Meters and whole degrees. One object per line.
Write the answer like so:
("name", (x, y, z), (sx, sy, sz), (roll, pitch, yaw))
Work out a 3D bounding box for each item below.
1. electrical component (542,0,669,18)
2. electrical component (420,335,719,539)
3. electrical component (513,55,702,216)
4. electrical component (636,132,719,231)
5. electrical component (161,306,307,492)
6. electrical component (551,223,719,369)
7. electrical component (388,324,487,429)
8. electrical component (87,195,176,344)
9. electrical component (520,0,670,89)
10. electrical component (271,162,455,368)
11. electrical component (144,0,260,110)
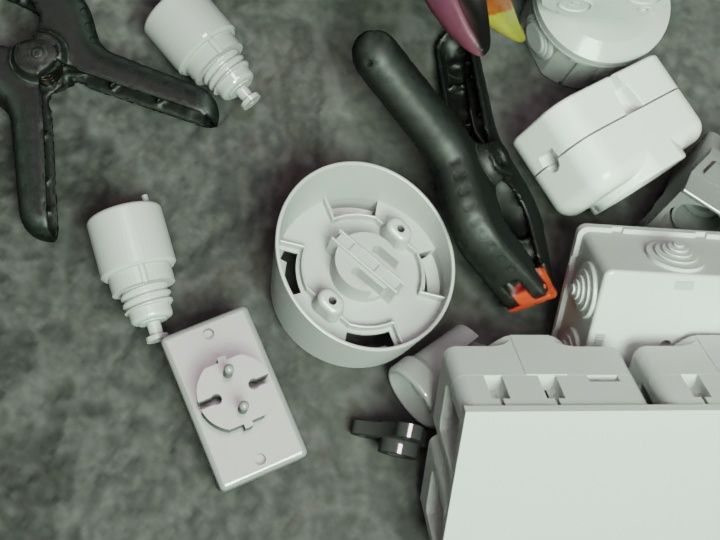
("electrical component", (0.131, -0.170, 0.568), (0.080, 0.080, 0.051), (6, 81, -7))
("electrical component", (0.130, 0.093, 0.540), (0.186, 0.060, 0.105), (1, 121, -8))
("electrical component", (0.142, -0.072, 0.604), (0.095, 0.054, 0.059), (-28, 83, -31))
("electrical component", (0.230, -0.019, 0.608), (0.121, 0.078, 0.063), (33, 52, 0))
("electrical component", (-0.063, 0.063, 0.539), (0.047, 0.075, 0.083), (-22, 81, -13))
("electrical component", (0.155, 0.027, 0.571), (0.100, 0.048, 0.099), (3, 120, -8))
("electrical component", (0.045, 0.056, 0.577), (0.046, 0.040, 0.040), (-35, 84, -20))
("electrical component", (-0.116, 0.000, 0.565), (0.040, 0.040, 0.078), (-15, 80, -12))
("electrical component", (0.136, -0.150, 0.633), (0.080, 0.051, 0.080), (2, 76, -8))
("electrical component", (0.000, 0.000, 0.567), (0.099, 0.064, 0.099), (6, 64, -12))
("electrical component", (-0.085, -0.122, 0.599), (0.040, 0.040, 0.078), (-40, 85, -15))
